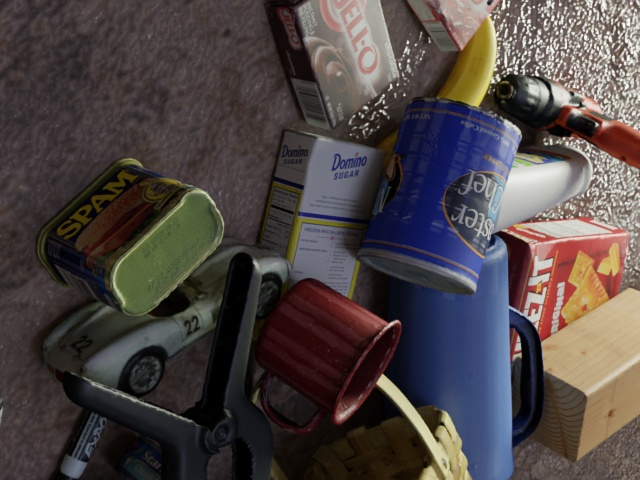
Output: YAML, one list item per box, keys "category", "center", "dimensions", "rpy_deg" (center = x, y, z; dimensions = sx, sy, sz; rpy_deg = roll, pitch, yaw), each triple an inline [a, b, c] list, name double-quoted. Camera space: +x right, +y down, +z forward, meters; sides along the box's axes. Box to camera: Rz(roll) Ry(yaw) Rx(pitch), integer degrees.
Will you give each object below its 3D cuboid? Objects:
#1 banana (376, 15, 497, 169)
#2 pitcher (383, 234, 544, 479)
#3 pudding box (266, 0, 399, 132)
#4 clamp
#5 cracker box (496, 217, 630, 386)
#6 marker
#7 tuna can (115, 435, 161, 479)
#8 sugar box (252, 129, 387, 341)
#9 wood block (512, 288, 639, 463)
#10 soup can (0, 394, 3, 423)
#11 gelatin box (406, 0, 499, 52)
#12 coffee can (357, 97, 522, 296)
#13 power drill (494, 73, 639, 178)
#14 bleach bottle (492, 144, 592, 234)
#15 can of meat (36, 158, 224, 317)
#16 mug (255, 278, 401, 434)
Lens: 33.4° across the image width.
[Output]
- category: "banana"
  center: [0.115, -0.134, 0.981]
  dimensions: [0.069, 0.037, 0.197]
  rpy_deg: [35, 75, -19]
- category: "pitcher"
  center: [0.132, 0.111, 1.027]
  dimensions: [0.149, 0.145, 0.243]
  rpy_deg: [-37, 130, -58]
- category: "pudding box"
  center: [0.012, -0.158, 0.854]
  dimensions: [0.089, 0.039, 0.113]
  rpy_deg: [-41, 131, -29]
- category: "clamp"
  center: [-0.075, 0.123, 0.758]
  dimensions: [0.164, 0.036, 0.210]
  rpy_deg: [-41, 126, -28]
- category: "cracker box"
  center: [0.248, 0.065, 1.176]
  dimensions: [0.213, 0.072, 0.164]
  rpy_deg: [-5, 110, -46]
- category: "marker"
  center: [-0.172, 0.145, 0.795]
  dimensions: [0.020, 0.020, 0.121]
  rpy_deg: [30, 83, -49]
- category: "tuna can"
  center: [-0.116, 0.190, 0.823]
  dimensions: [0.033, 0.086, 0.086]
  rpy_deg: [-51, 136, -17]
- category: "sugar box"
  center: [-0.006, 0.001, 0.897]
  dimensions: [0.093, 0.048, 0.176]
  rpy_deg: [7, 97, -48]
- category: "wood block"
  center: [0.306, 0.140, 1.149]
  dimensions: [0.205, 0.090, 0.091]
  rpy_deg: [-23, 127, -37]
- category: "soup can"
  center: [-0.243, 0.146, 0.681]
  dimensions: [0.068, 0.069, 0.102]
  rpy_deg: [2, 104, -48]
- category: "gelatin box"
  center: [0.113, -0.221, 0.934]
  dimensions: [0.073, 0.030, 0.089]
  rpy_deg: [-53, 126, -17]
- category: "coffee can"
  center: [0.100, -0.036, 0.895]
  dimensions: [0.102, 0.103, 0.140]
  rpy_deg: [27, 78, -49]
- category: "power drill"
  center: [0.278, -0.106, 1.053]
  dimensions: [0.184, 0.188, 0.057]
  rpy_deg: [3, 118, -50]
- category: "bleach bottle"
  center: [0.194, -0.061, 1.061]
  dimensions: [0.250, 0.103, 0.068]
  rpy_deg: [-17, 117, -51]
- category: "can of meat"
  center: [-0.129, -0.002, 0.732]
  dimensions: [0.102, 0.084, 0.057]
  rpy_deg: [-46, 134, -24]
- category: "mug"
  center: [-0.002, 0.092, 0.822]
  dimensions: [0.117, 0.081, 0.093]
  rpy_deg: [-58, 162, -1]
